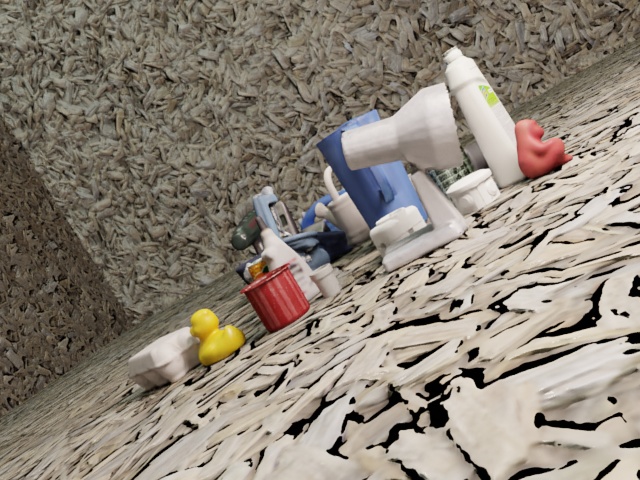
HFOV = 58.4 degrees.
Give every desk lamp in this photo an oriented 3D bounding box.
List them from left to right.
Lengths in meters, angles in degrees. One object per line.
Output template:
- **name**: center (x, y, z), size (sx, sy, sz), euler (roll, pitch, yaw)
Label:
- **desk lamp**: center (0.138, -0.095, 0.844), size (0.203, 0.213, 0.118), euler (-29, 5, 14)

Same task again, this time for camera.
- **camera**: center (0.310, -0.167, 1.234), size (0.137, 0.101, 0.143), euler (-30, 5, 3)

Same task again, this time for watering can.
- **watering can**: center (0.062, -0.089, 1.388), size (0.172, 0.194, 0.101), euler (-29, 5, 17)

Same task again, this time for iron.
- **iron**: center (0.020, -0.054, 1.606), size (0.257, 0.141, 0.119), euler (-28, 5, 25)

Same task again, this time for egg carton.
- **egg carton**: center (-0.274, 0.214, 1.029), size (0.150, 0.069, 0.107), euler (-26, 6, 42)

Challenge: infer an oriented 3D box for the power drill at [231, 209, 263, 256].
- **power drill**: center (-0.162, 0.008, 1.677), size (0.075, 0.208, 0.230), euler (-28, 5, 28)

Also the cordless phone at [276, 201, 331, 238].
- **cordless phone**: center (-0.053, -0.029, 1.527), size (0.147, 0.185, 0.094), euler (-26, 7, 43)

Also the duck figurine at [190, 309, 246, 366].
- **duck figurine**: center (-0.180, 0.155, 0.960), size (0.104, 0.086, 0.078), euler (-26, 6, 42)

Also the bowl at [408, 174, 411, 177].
- **bowl**: center (0.205, -0.110, 1.454), size (0.167, 0.075, 0.167), euler (-30, 5, 3)

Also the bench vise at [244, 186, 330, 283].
- **bench vise**: center (-0.082, 0.002, 1.150), size (0.121, 0.220, 0.208), euler (-28, 5, 23)

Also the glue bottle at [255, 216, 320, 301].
- **glue bottle**: center (-0.067, 0.034, 1.002), size (0.037, 0.173, 0.078), euler (-25, 7, 47)

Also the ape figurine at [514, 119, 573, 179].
- **ape figurine**: center (0.341, -0.150, 0.909), size (0.076, 0.092, 0.078), euler (-30, 5, 6)

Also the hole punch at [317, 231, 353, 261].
- **hole punch**: center (0.012, 0.005, 1.338), size (0.101, 0.091, 0.108), euler (-31, 5, -11)

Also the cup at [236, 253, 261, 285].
- **cup**: center (-0.139, 0.084, 1.424), size (0.117, 0.095, 0.092), euler (-28, 5, 25)
